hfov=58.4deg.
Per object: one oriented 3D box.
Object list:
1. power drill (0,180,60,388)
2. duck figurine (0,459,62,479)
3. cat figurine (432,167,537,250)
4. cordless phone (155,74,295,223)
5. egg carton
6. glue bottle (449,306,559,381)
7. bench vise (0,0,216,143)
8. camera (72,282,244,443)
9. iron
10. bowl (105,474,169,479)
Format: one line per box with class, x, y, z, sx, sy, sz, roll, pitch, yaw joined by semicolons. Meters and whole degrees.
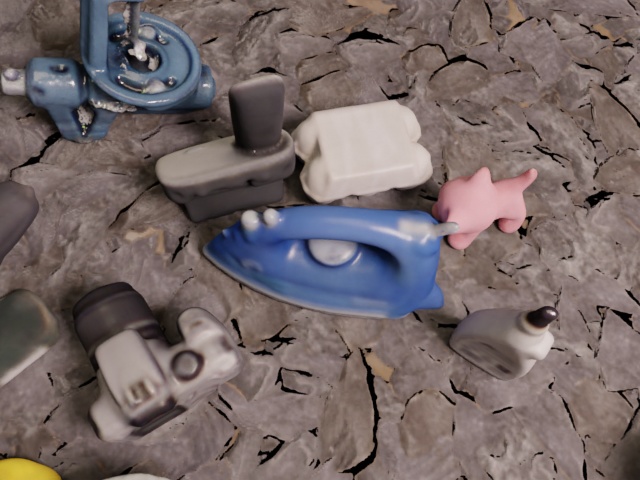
power drill;-0.307;0.062;0.483;0.230;0.208;0.075;-41;77;-17
duck figurine;-0.279;0.228;0.488;0.104;0.086;0.077;-2;69;-4
cat figurine;0.171;-0.042;0.605;0.128;0.118;0.067;-22;72;-11
cordless phone;-0.097;-0.101;0.572;0.148;0.185;0.094;-20;72;-11
egg carton;0.046;-0.097;0.643;0.150;0.069;0.107;-12;70;-8
glue bottle;0.177;0.088;0.527;0.078;0.173;0.037;34;71;9
bench vise;-0.215;-0.180;0.575;0.208;0.220;0.121;-29;74;-14
camera;-0.163;0.099;0.537;0.143;0.101;0.136;-30;74;-14
iron;0.005;0.002;0.564;0.258;0.141;0.118;5;69;-2
bowl;-0.155;0.285;0.481;0.167;0.075;0.167;1;69;-4
